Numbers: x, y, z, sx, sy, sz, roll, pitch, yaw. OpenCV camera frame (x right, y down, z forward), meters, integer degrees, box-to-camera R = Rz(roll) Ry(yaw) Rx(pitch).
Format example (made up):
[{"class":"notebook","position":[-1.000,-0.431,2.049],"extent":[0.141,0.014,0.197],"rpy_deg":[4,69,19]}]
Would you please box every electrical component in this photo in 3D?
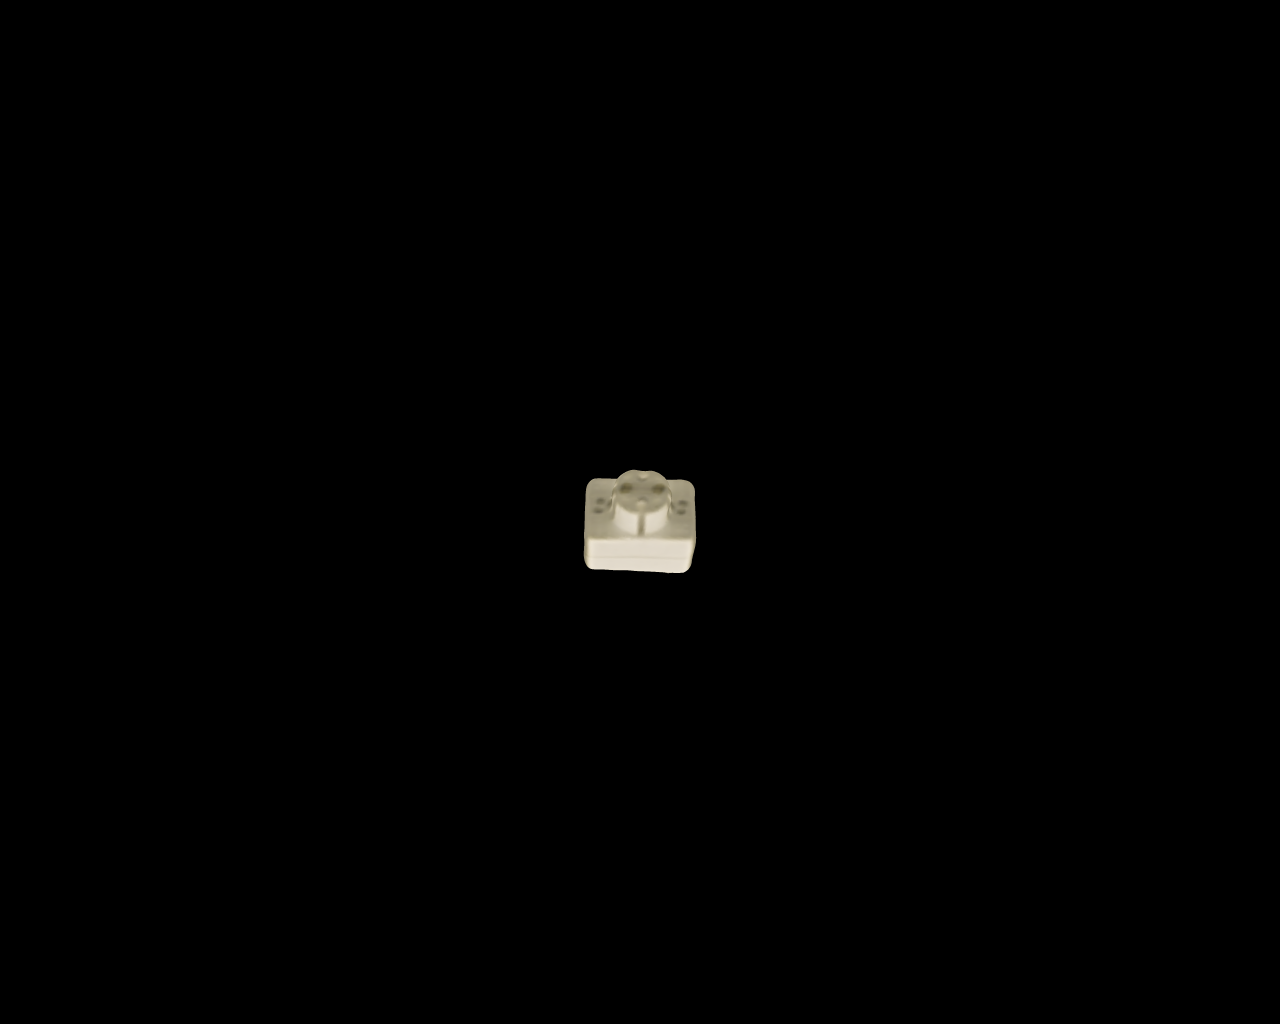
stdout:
[{"class":"electrical component","position":[0.001,-0.003,0.650],"extent":[0.066,0.047,0.076],"rpy_deg":[2,-35,-2]}]
